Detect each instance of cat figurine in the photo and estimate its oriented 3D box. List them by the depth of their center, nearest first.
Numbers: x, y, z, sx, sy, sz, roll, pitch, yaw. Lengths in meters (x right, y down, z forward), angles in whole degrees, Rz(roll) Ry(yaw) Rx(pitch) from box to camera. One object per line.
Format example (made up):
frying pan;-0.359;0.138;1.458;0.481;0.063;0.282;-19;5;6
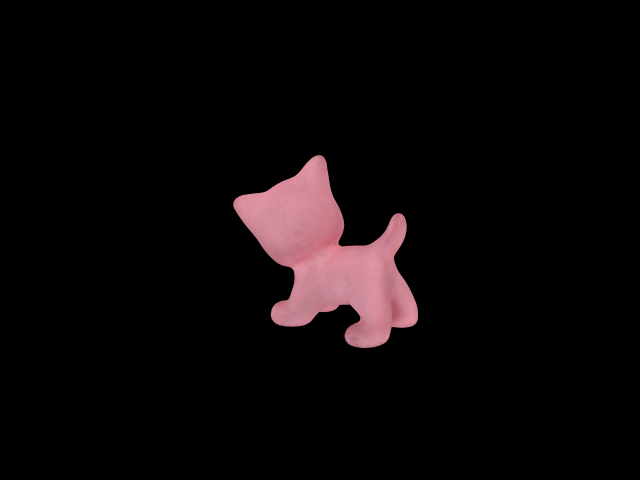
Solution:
cat figurine;0.004;0.001;0.400;0.127;0.118;0.067;8;16;31
